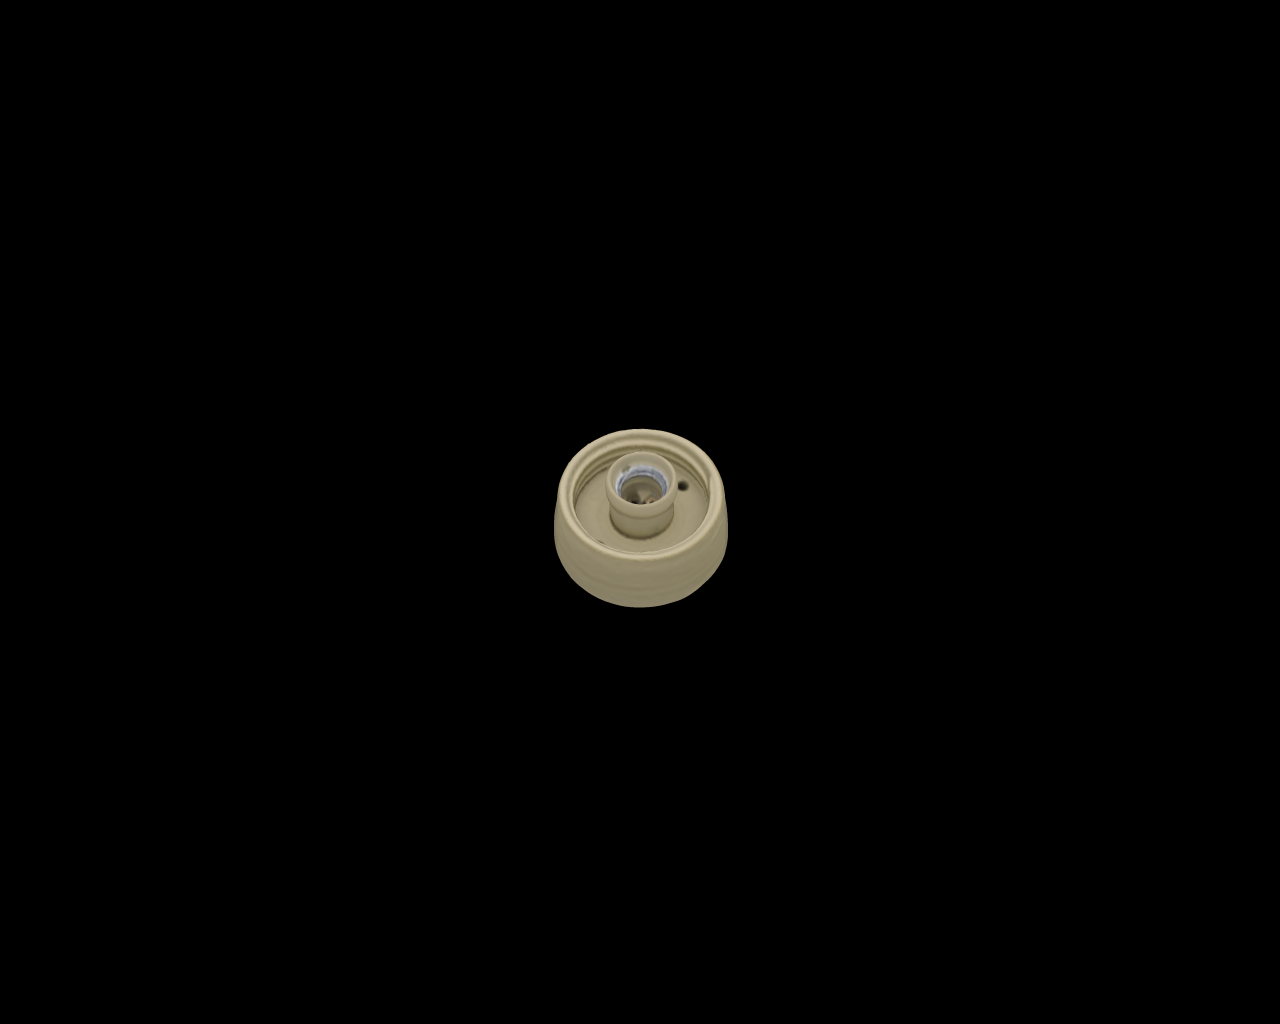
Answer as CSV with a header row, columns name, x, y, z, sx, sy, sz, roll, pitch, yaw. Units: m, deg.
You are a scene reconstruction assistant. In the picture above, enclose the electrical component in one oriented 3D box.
name,x,y,z,sx,sy,sz,roll,pitch,yaw
electrical component,0.001,-0.003,0.650,0.108,0.108,0.060,0,-36,0
